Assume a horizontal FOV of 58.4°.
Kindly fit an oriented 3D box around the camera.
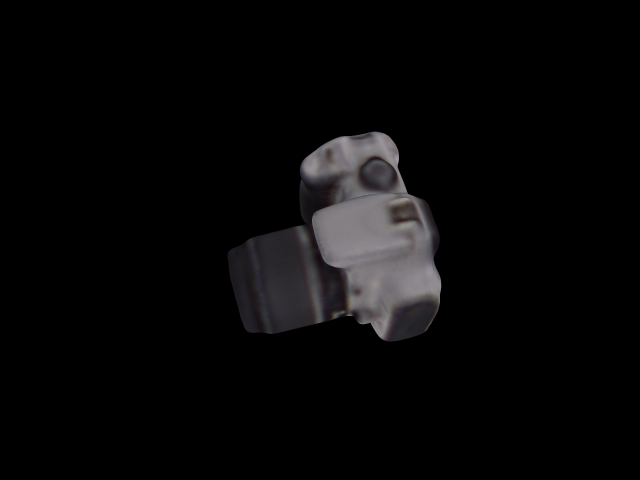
[{"bbox_3d":[0.004,0.001,0.400,0.137,0.101,0.143,-13,64,-7],"label":"camera"}]
